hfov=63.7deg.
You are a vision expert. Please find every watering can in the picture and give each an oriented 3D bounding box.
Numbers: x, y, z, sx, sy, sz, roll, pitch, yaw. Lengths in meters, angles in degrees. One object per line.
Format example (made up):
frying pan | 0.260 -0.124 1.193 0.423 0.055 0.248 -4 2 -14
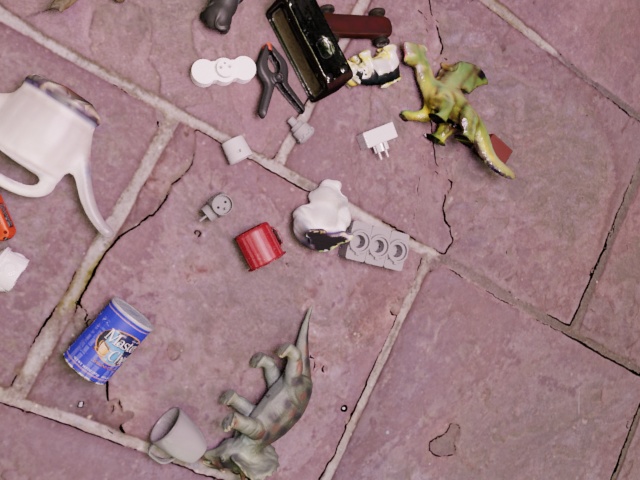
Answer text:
watering can | -0.504 -0.172 0.991 0.345 0.104 0.226 34 80 -15

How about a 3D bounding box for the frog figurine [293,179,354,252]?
frog figurine | 0.004 -0.060 1.183 0.137 0.120 0.163 -2 57 -10

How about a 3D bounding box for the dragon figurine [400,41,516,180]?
dragon figurine | 0.355 -0.343 1.277 0.408 0.121 0.246 32 72 -12
